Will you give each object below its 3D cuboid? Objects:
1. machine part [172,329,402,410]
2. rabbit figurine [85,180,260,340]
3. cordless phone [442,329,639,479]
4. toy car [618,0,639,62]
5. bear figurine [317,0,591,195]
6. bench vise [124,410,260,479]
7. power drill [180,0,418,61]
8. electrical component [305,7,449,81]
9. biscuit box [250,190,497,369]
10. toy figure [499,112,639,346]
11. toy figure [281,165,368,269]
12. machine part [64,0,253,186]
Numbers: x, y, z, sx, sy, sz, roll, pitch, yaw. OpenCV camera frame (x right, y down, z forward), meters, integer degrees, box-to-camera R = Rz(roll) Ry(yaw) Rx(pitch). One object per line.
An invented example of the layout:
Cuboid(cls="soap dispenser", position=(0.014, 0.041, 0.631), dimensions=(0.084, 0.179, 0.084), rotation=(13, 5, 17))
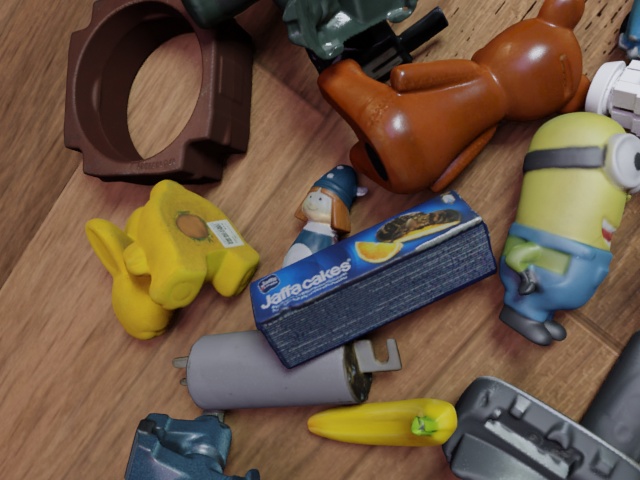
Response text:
Cuboid(cls="machine part", position=(-0.040, 0.123, 0.520), dimensions=(0.243, 0.079, 0.079), rotation=(-10, 83, 22))
Cuboid(cls="rabbit figurine", position=(-0.177, 0.032, 0.568), dimensions=(0.162, 0.122, 0.173), rotation=(44, 123, 12))
Cuboid(cls="cordless phone", position=(0.197, 0.134, 0.427), dimensions=(0.147, 0.088, 0.184), rotation=(31, 88, 21))
Cuboid(cls="toy car", position=(0.296, -0.199, 0.383), dimensions=(0.109, 0.103, 0.161), rotation=(41, 101, 21))
Cuboid(cls="bear figurine", position=(0.117, -0.126, 0.455), dimensions=(0.196, 0.120, 0.132), rotation=(-35, 39, -3))
Cuboid(cls="bench vise", position=(-0.066, 0.250, 0.492), dimensions=(0.241, 0.224, 0.128), rotation=(17, 99, -7))
Cuboid(cls="power drill", position=(-0.004, -0.247, 0.465), dimensions=(0.232, 0.085, 0.207), rotation=(-31, 52, -8))
Cuboid(cls="electrical component", position=(0.054, -0.185, 0.500), dimensions=(0.119, 0.075, 0.048), rotation=(-34, 75, 22))
Cuboid(cls="biscuit box", position=(0.042, 0.033, 0.459), dimensions=(0.203, 0.062, 0.059), rotation=(-25, 33, 2))
Cuboid(cls="toy figure", position=(0.190, -0.011, 0.426), dimensions=(0.089, 0.082, 0.180), rotation=(22, 100, 15))
Cuboid(cls="toy figure", position=(0.001, -0.001, 0.522), dimensions=(0.064, 0.058, 0.154), rotation=(15, 91, 7))
Cuboid(cls="machine part", position=(-0.177, -0.163, 0.593), dimensions=(0.202, 0.087, 0.201), rotation=(1, 87, 22))
